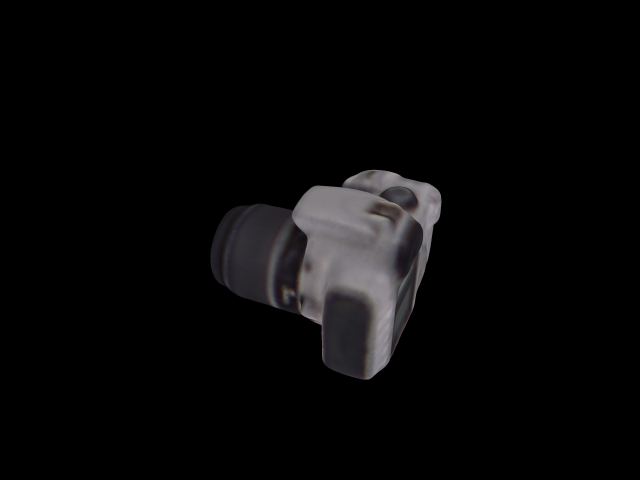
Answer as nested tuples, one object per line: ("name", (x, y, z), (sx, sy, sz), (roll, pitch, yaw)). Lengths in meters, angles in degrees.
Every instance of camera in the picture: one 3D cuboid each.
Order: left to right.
("camera", (0.004, 0.001, 0.400), (0.136, 0.101, 0.143), (14, 40, 18))
